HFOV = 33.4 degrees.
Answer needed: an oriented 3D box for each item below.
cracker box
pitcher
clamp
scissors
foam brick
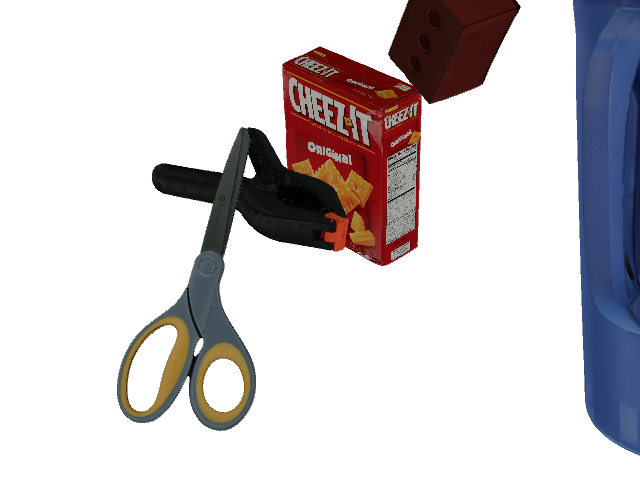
[{"bbox_3d":[0.034,-0.096,1.244,0.072,0.214,0.164,-31,44,-33],"label":"cracker box"},{"bbox_3d":[0.184,-0.011,0.528,0.149,0.243,0.145,-4,19,-3],"label":"pitcher"},{"bbox_3d":[-0.053,-0.037,0.866,0.120,0.039,0.172,-26,42,-29],"label":"clamp"},{"bbox_3d":[-0.058,0.033,0.686,0.096,0.201,0.016,28,-9,7],"label":"scissors"},{"bbox_3d":[0.088,-0.140,0.719,0.051,0.053,0.078,-25,-25,-27],"label":"foam brick"}]
